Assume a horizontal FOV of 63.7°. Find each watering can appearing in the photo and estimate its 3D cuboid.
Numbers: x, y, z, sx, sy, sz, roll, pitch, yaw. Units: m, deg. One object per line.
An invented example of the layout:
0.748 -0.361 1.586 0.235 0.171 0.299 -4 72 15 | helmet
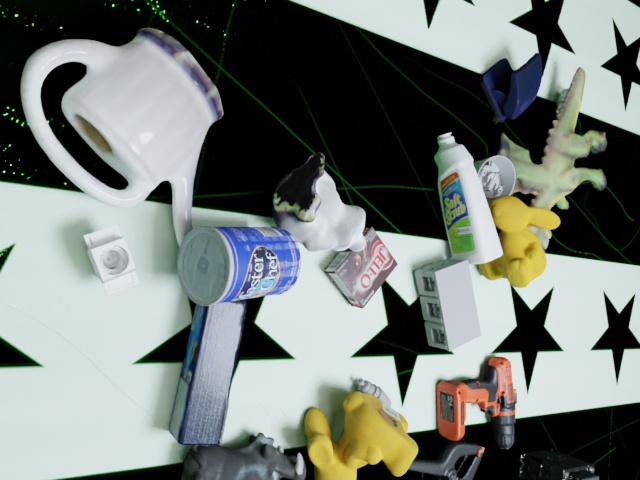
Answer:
-0.215 -0.126 0.688 0.228 0.104 0.341 -54 128 -22 | watering can

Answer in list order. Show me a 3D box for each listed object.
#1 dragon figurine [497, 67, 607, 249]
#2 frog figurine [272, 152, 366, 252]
0.492 -0.186 1.129 0.243 0.122 0.411 0 87 -24 | dragon figurine
0.002 -0.041 0.815 0.157 0.122 0.141 44 28 -48 | frog figurine
